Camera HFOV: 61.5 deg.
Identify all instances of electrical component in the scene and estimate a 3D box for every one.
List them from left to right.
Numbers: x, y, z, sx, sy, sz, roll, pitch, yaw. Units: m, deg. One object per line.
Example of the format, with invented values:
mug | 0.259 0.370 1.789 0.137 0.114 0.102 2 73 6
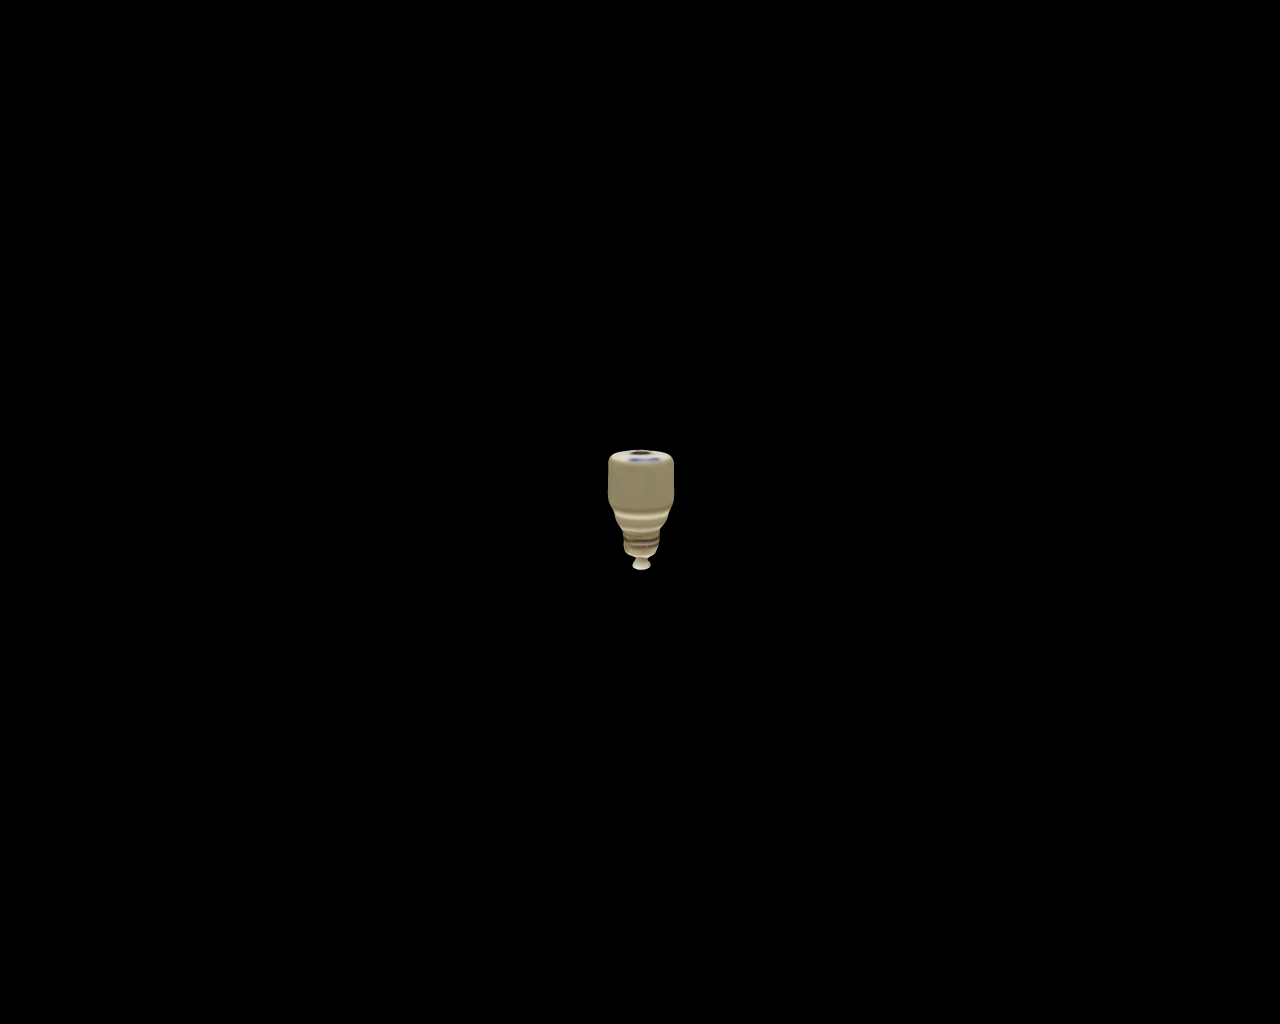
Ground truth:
electrical component | 0.001 -0.003 0.650 0.040 0.078 0.040 0 14 0
